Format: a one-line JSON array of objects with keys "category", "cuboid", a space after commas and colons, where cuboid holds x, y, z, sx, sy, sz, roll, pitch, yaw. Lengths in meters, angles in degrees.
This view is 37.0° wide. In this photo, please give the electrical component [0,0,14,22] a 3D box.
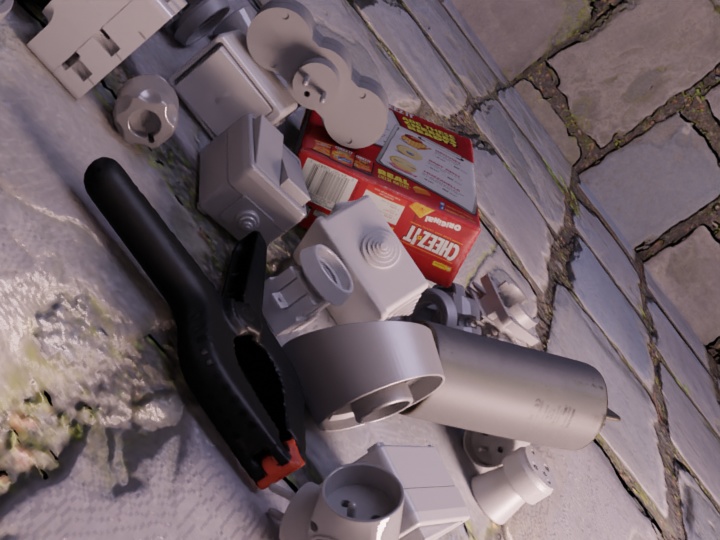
[{"category": "electrical component", "cuboid": [-0.239, -0.166, 0.583, 0.108, 0.060, 0.108, 46, 20, -22]}]

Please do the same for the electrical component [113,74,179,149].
[{"category": "electrical component", "cuboid": [-0.147, -0.115, 0.743, 0.043, 0.043, 0.062, 43, 20, -29]}]

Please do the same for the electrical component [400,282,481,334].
[{"category": "electrical component", "cuboid": [0.070, 0.048, 0.954, 0.057, 0.058, 0.078, 18, 66, -53]}]

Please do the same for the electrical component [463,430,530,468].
[{"category": "electrical component", "cuboid": [0.124, 0.148, 0.937, 0.043, 0.043, 0.081, 61, 20, 19]}]

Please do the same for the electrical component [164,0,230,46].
[{"category": "electrical component", "cuboid": [-0.149, -0.230, 0.921, 0.057, 0.058, 0.078, 50, 19, -4]}]

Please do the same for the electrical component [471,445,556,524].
[{"category": "electrical component", "cuboid": [0.125, 0.174, 0.874, 0.045, 0.055, 0.045, 44, 21, -22]}]

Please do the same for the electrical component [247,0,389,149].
[{"category": "electrical component", "cuboid": [-0.033, -0.152, 0.858, 0.138, 0.052, 0.073, 44, 21, -16]}]

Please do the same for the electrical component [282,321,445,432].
[{"category": "electrical component", "cuboid": [0.004, 0.066, 0.714, 0.099, 0.099, 0.064, 17, 47, -61]}]

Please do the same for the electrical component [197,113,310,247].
[{"category": "electrical component", "cuboid": [-0.077, -0.063, 0.792, 0.062, 0.061, 0.096, 42, 22, -31]}]

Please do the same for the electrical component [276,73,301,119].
[{"category": "electrical component", "cuboid": [-0.096, -0.174, 0.963, 0.075, 0.047, 0.083, 57, 19, 8]}]

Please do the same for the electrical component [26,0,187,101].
[{"category": "electrical component", "cuboid": [-0.168, -0.165, 0.705, 0.055, 0.089, 0.050, 49, 19, -16]}]

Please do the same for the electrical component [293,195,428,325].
[{"category": "electrical component", "cuboid": [0.000, 0.000, 0.818, 0.099, 0.048, 0.099, 56, -23, 6]}]

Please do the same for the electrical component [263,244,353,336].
[{"category": "electrical component", "cuboid": [-0.039, 0.014, 0.758, 0.048, 0.055, 0.066, 57, 19, 8]}]

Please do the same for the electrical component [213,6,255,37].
[{"category": "electrical component", "cuboid": [-0.105, -0.214, 1.015, 0.055, 0.045, 0.045, 53, 19, -3]}]

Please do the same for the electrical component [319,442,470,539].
[{"category": "electrical component", "cuboid": [0.023, 0.148, 0.662, 0.096, 0.062, 0.061, 18, 40, -60]}]

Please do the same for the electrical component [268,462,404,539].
[{"category": "electrical component", "cuboid": [-0.017, 0.140, 0.580, 0.079, 0.077, 0.044, 21, 36, 24]}]

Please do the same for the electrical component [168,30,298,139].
[{"category": "electrical component", "cuboid": [-0.099, -0.137, 0.869, 0.096, 0.062, 0.061, 52, 19, -7]}]
